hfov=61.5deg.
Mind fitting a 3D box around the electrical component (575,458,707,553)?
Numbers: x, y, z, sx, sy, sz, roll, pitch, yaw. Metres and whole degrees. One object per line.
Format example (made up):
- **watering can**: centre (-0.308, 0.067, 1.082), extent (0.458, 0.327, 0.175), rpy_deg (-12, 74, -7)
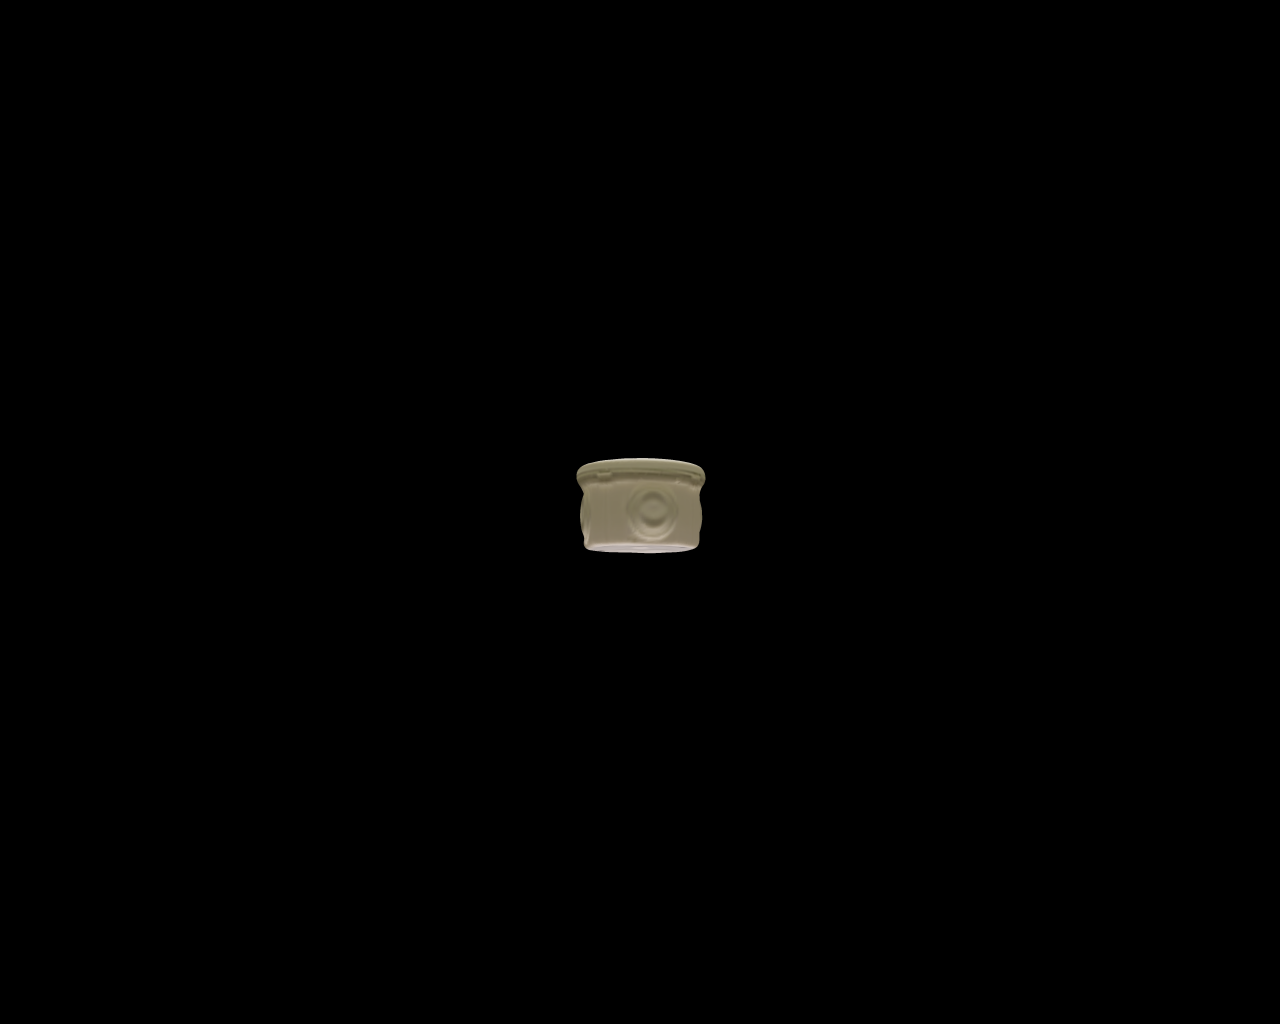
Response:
- **electrical component**: centre (0.001, -0.003, 0.650), extent (0.080, 0.051, 0.080), rpy_deg (0, -7, 0)
